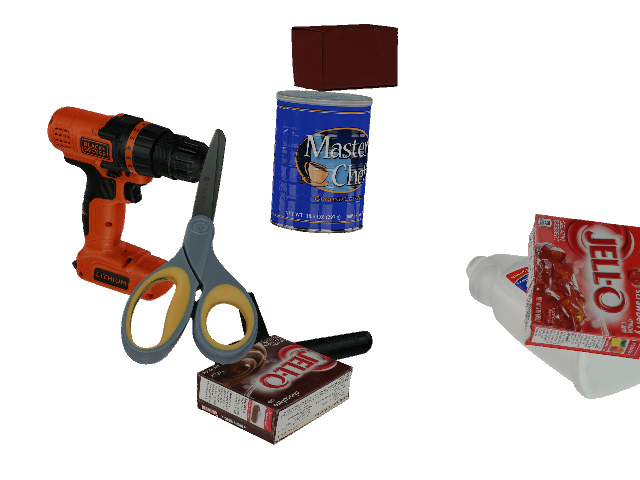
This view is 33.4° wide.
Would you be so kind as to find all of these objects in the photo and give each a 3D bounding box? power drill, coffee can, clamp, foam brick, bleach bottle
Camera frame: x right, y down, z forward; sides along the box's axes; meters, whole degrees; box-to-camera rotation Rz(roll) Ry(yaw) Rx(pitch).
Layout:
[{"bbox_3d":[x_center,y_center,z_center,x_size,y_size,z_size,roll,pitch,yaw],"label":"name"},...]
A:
[{"bbox_3d":[-0.187,-0.035,1.077,0.185,0.188,0.057,17,32,23],"label":"power drill"},{"bbox_3d":[0.000,-0.086,1.147,0.103,0.140,0.103,4,12,-1],"label":"coffee can"},{"bbox_3d":[-0.042,0.125,1.143,0.165,0.036,0.209,13,26,12],"label":"clamp"},{"bbox_3d":[0.021,-0.157,0.913,0.078,0.051,0.053,-8,18,-28],"label":"foam brick"},{"bbox_3d":[0.210,0.064,1.010,0.102,0.068,0.251,-15,21,-21],"label":"bleach bottle"}]

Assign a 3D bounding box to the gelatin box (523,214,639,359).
[{"bbox_3d":[0.171,0.028,0.685,0.073,0.089,0.030,8,-35,5],"label":"gelatin box"}]

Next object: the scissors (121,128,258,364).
[{"bbox_3d":[-0.067,0.006,0.727,0.096,0.201,0.016,20,-37,7],"label":"scissors"}]

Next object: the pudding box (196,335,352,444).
[{"bbox_3d":[-0.040,0.128,0.934,0.090,0.039,0.113,18,26,32],"label":"pudding box"}]
